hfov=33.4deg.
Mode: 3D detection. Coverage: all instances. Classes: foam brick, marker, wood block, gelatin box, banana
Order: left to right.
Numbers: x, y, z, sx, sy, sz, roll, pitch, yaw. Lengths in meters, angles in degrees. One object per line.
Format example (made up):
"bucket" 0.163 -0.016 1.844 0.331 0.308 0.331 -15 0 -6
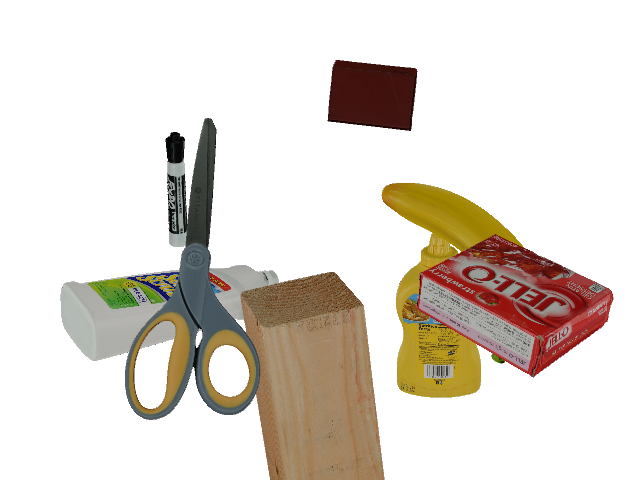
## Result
"marker" -0.143 -0.050 1.059 0.020 0.121 0.020 1 29 -1
"wood block" -0.005 0.144 0.939 0.090 0.206 0.091 -12 21 -13
"foam brick" 0.048 -0.133 0.975 0.078 0.051 0.053 7 17 5
"banana" 0.119 0.008 0.834 0.069 0.037 0.198 -17 46 -16
"gelatin box" 0.113 0.035 0.627 0.073 0.030 0.089 -24 40 -38

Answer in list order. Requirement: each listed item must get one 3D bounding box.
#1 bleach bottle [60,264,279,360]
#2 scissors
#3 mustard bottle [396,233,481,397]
"bleach bottle" -0.166 0.069 1.244 0.250 0.068 0.103 -12 33 -32
"scissors" -0.066 0.026 0.702 0.096 0.201 0.016 20 -10 0
"mustard bottle" 0.133 0.081 1.195 0.096 0.192 0.058 1 24 7
